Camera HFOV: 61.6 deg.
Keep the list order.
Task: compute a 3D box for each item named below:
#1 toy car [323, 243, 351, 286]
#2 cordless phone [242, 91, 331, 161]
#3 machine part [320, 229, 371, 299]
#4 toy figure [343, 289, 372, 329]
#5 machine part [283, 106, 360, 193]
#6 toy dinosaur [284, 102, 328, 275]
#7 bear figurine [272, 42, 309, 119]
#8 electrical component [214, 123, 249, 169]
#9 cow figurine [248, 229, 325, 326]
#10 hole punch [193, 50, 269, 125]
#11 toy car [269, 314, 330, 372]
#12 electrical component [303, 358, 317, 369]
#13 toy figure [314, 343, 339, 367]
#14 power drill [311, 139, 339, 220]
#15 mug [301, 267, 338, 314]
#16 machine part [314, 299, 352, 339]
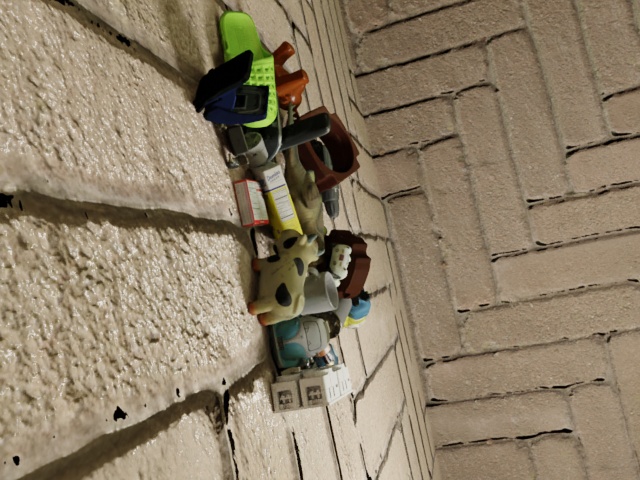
[{"bbox_3d":[0.035,0.060,1.232,0.201,0.056,0.073,108,-6,-75],"label":"toy car"},{"bbox_3d":[-0.069,-0.257,1.134,0.088,0.184,0.146,43,37,-59],"label":"cordless phone"},{"bbox_3d":[0.050,0.060,1.357,0.056,0.179,0.179,4,71,-40],"label":"machine part"},{"bbox_3d":[0.100,0.189,1.524,0.180,0.082,0.089,94,-5,-57],"label":"toy figure"},{"bbox_3d":[0.002,-0.240,1.429,0.201,0.087,0.201,57,40,-7],"label":"machine part"},{"bbox_3d":[-0.045,-0.092,1.267,0.198,0.105,0.470,-66,151,-79],"label":"toy dinosaur"},{"bbox_3d":[-0.076,-0.387,1.343,0.120,0.132,0.195,65,18,11],"label":"bear figurine"},{"bbox_3d":[-0.164,-0.185,0.995,0.078,0.045,0.102,-143,-145,-66],"label":"electrical component"},{"bbox_3d":[-0.060,0.059,1.011,0.085,0.127,0.195,66,20,-48],"label":"cow figurine"},{"bbox_3d":[-0.151,-0.255,0.946,0.142,0.116,0.092,-92,155,-43],"label":"hole punch"},{"bbox_3d":[-0.032,0.193,1.054,0.161,0.103,0.109,19,60,-71],"label":"toy car"},{"bbox_3d":[-0.020,0.293,1.175,0.063,0.021,0.094,-29,105,-76],"label":"electrical component"},{"bbox_3d":[0.002,0.248,1.231,0.058,0.064,0.154,-54,142,-29],"label":"toy figure"},{"bbox_3d":[0.008,-0.194,1.599,0.207,0.086,0.232,33,46,-64],"label":"power drill"},{"bbox_3d":[-0.028,0.110,1.131,0.081,0.107,0.109,-87,155,-50],"label":"mug"},{"bbox_3d":[0.032,0.184,1.362,0.243,0.079,0.079,-43,120,-73],"label":"machine part"}]
